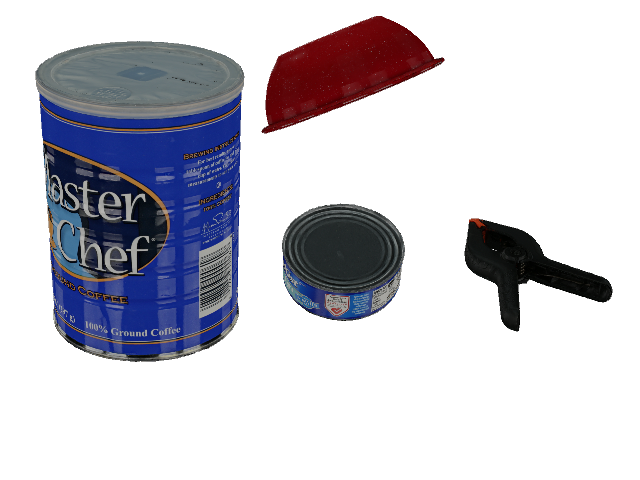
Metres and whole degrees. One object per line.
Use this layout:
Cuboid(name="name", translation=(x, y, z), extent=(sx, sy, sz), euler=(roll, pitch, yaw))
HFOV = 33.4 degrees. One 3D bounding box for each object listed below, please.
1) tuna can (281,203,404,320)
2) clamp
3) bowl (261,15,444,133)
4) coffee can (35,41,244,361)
Cuboid(name="tuna can", translation=(0.015, 0.015, 0.754), extent=(0.086, 0.086, 0.034), euler=(1, -45, -1))
Cuboid(name="clamp", translation=(0.209, 0.027, 1.078), extent=(0.120, 0.039, 0.171), euler=(-6, 35, -16))
Cuboid(name="bowl", translation=(0.017, -0.142, 0.878), extent=(0.162, 0.055, 0.162), euler=(-22, 8, 3))
Cuboid(name="coffee can", translation=(-0.093, -0.023, 0.561), extent=(0.103, 0.140, 0.103), euler=(2, 27, -1))
